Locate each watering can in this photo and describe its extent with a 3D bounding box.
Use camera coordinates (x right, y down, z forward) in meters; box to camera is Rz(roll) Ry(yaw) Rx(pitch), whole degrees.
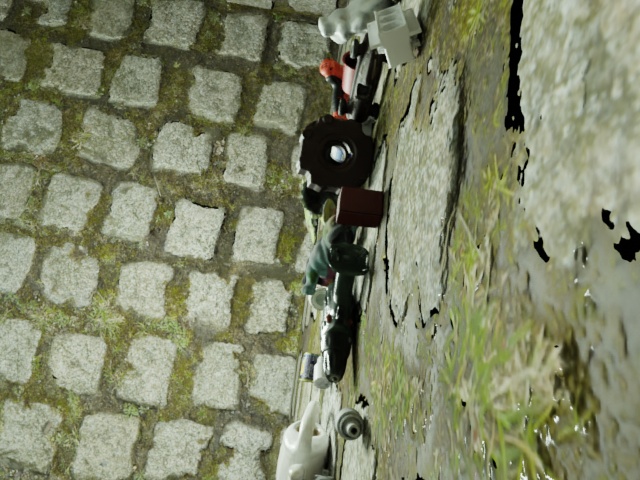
[{"bbox_3d":[-0.042,0.478,1.072,0.104,0.223,0.349,9,6,6],"label":"watering can"}]

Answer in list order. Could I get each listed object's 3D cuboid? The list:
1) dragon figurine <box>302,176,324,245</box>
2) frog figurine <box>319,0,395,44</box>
[{"bbox_3d":[0.005,-0.077,1.539,0.122,0.419,0.237,-4,-33,-10],"label":"dragon figurine"},{"bbox_3d":[0.080,-0.489,1.127,0.159,0.120,0.141,9,44,-4],"label":"frog figurine"}]
